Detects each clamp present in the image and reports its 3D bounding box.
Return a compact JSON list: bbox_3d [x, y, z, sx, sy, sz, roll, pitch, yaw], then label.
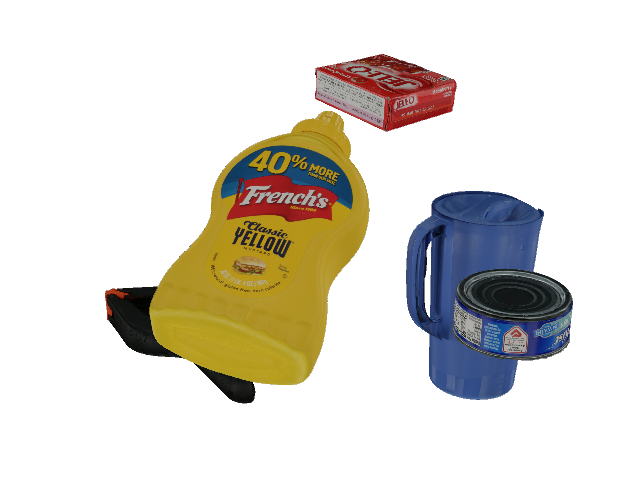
[{"bbox_3d":[-0.092,0.069,0.860,0.172,0.039,0.120,22,28,27],"label":"clamp"}]

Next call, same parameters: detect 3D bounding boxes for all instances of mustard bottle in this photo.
[{"bbox_3d":[-0.023,-0.009,0.643,0.096,0.191,0.058,14,-38,12],"label":"mustard bottle"}]

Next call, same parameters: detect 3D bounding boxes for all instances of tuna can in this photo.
[{"bbox_3d":[0.140,0.052,0.779,0.086,0.034,0.086,0,23,0],"label":"tuna can"}]

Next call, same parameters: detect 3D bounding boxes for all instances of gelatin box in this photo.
[{"bbox_3d":[0.051,-0.119,0.844,0.073,0.030,0.089,-19,33,-35],"label":"gelatin box"}]

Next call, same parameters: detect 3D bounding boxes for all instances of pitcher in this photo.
[{"bbox_3d":[0.185,0.069,1.307,0.149,0.243,0.144,7,20,13],"label":"pitcher"}]
